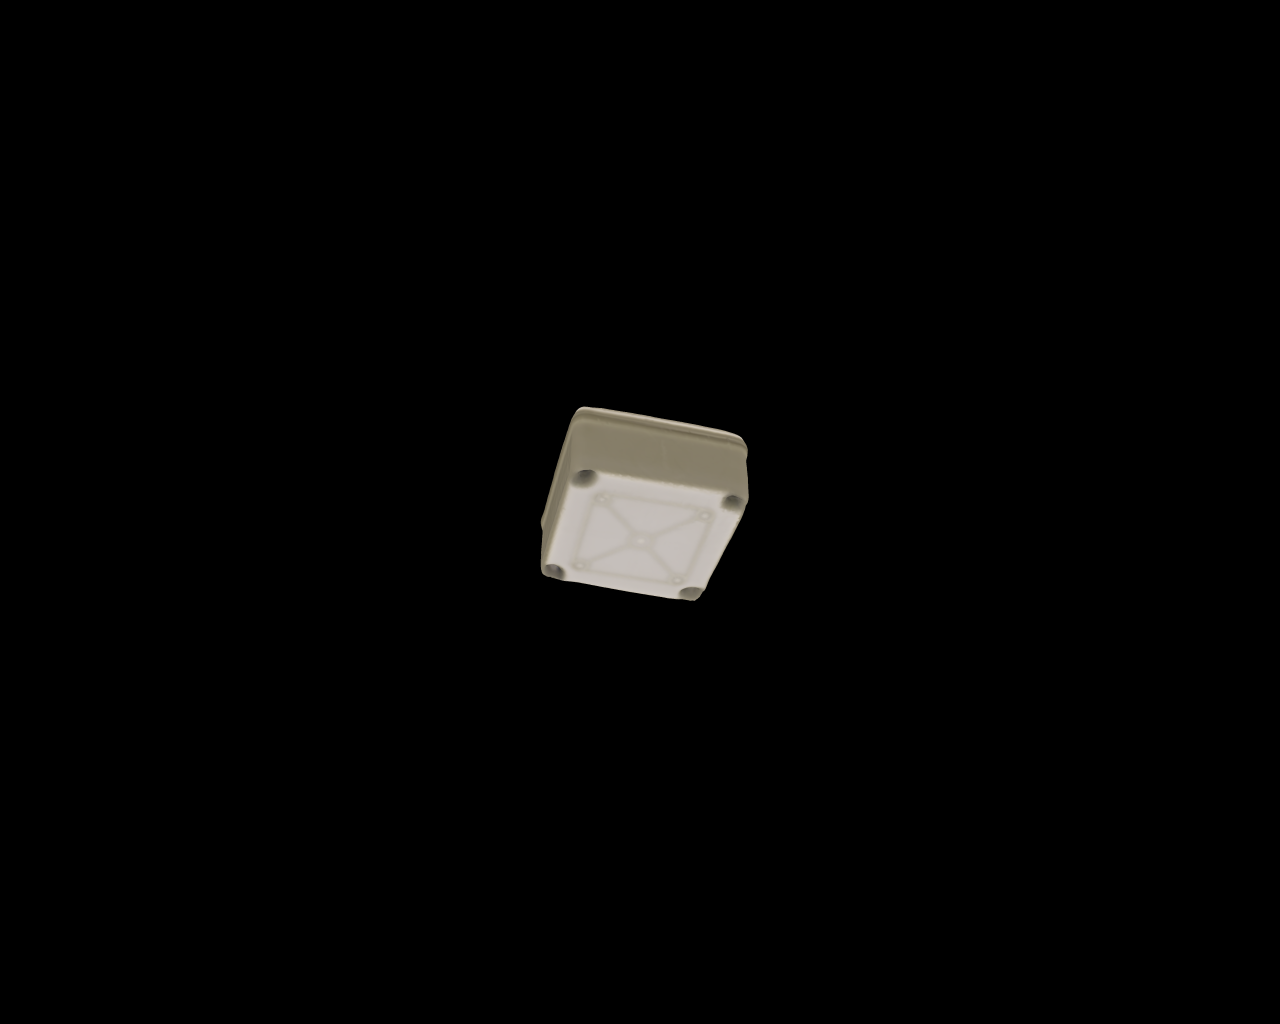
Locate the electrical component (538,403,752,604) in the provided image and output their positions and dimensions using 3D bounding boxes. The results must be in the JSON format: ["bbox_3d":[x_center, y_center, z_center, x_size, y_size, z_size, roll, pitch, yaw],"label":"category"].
[{"bbox_3d":[0.001,-0.003,0.650,0.109,0.056,0.108,10,-43,-11],"label":"electrical component"}]
